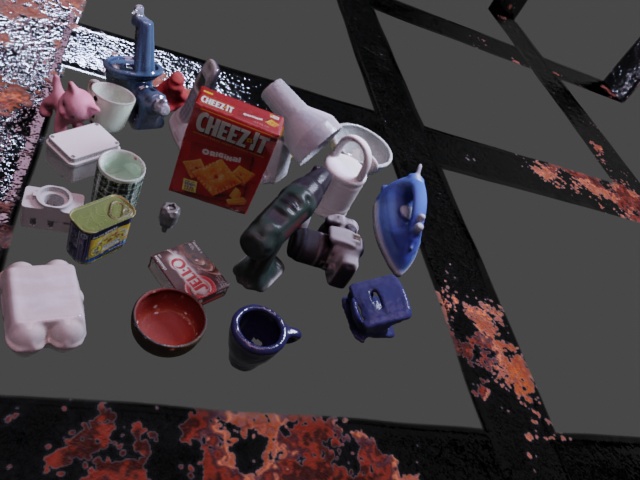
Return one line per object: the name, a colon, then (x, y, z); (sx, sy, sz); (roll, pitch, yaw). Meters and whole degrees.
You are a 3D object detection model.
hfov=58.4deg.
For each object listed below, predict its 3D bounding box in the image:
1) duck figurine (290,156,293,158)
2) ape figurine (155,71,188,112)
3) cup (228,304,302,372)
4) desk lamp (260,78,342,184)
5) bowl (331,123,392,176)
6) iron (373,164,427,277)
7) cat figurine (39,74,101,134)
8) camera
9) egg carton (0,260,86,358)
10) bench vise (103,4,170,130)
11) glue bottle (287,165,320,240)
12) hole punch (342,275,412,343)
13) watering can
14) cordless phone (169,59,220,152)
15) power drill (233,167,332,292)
duck figurine: (-0.082, -0.250, 1.354); (0.078, 0.086, 0.104); (12, 43, -21)
ape figurine: (-0.330, -0.337, 1.286); (0.078, 0.092, 0.076); (20, 41, -12)
cup: (-0.096, 0.165, 0.909); (0.118, 0.095, 0.091); (8, 45, -25)
desk lamp: (-0.078, -0.221, 1.227); (0.203, 0.213, 0.118); (37, 40, 7)
bowl: (0.092, -0.214, 1.433); (0.168, 0.074, 0.167); (17, 42, -16)
iron: (0.200, -0.052, 1.280); (0.119, 0.141, 0.258); (18, 41, -14)
cat figurine: (-0.479, -0.263, 1.098); (0.067, 0.117, 0.127); (-24, 63, -44)
camera: (0.010, 0.004, 1.137); (0.137, 0.100, 0.143); (17, 42, -16)
egg carton: (-0.394, 0.095, 0.818); (0.107, 0.069, 0.150); (-3, 50, -34)
bench vise: (-0.357, -0.354, 1.187); (0.207, 0.219, 0.122); (39, 40, 10)
glue bottle: (-0.036, -0.080, 1.139); (0.037, 0.173, 0.078); (-14, 56, -40)
hole punch: (0.106, 0.126, 1.077); (0.101, 0.091, 0.108); (4, 47, -28)
watering can: (0.054, -0.147, 1.247); (0.101, 0.194, 0.173); (35, 40, 6)
cordless phone: (-0.243, -0.271, 1.199); (0.094, 0.185, 0.147); (-6, 52, -36)
power drill: (-0.074, -0.013, 1.018); (0.075, 0.208, 0.230); (35, 40, 6)
